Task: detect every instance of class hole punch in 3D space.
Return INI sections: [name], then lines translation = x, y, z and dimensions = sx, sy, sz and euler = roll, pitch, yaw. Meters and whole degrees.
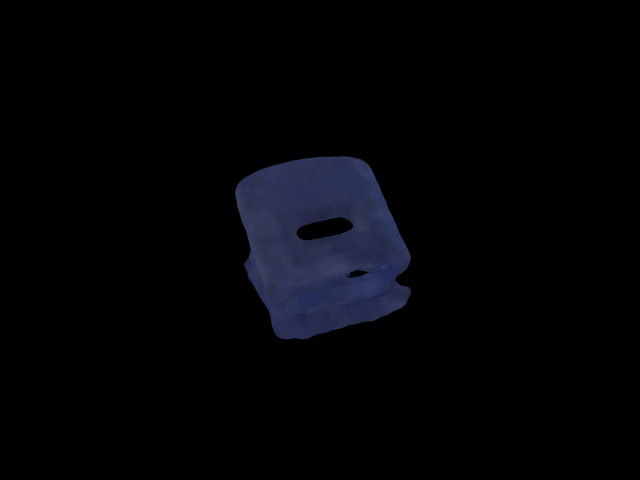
[hole punch]
translation = 0.004, 0.001, 0.400
dimensions = 0.109, 0.091, 0.100
euler = -13, 38, -18
